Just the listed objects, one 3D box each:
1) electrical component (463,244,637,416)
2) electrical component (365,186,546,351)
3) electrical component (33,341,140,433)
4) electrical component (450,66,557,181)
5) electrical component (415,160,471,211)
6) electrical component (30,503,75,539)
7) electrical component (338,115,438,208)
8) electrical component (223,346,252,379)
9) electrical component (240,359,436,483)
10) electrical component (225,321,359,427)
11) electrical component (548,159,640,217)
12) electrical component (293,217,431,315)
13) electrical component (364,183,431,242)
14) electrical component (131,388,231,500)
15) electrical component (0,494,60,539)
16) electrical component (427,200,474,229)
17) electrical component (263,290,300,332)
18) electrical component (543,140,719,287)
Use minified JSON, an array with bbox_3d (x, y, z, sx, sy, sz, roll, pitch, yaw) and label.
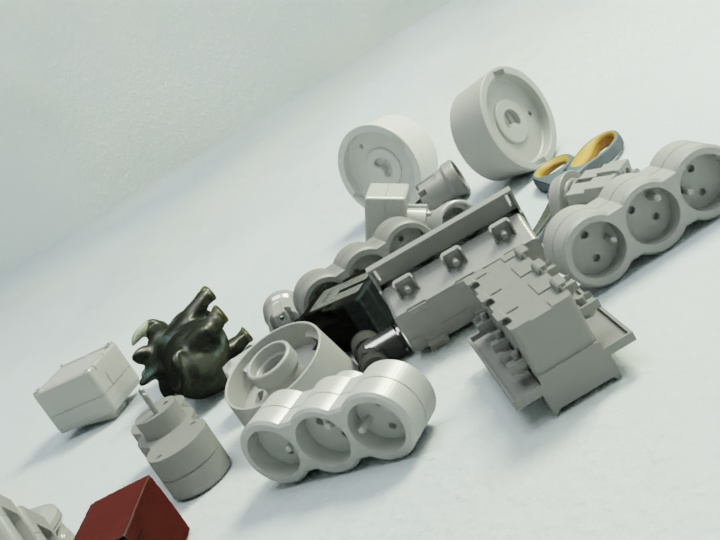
[{"bbox_3d":[0.107,0.032,0.661,0.079,0.063,0.121,-31,15,1],"label":"electrical component"},{"bbox_3d":[0.077,0.004,0.801,0.121,0.078,0.063,-30,37,5],"label":"electrical component"},{"bbox_3d":[-0.286,0.127,1.117,0.096,0.061,0.061,-24,17,26],"label":"electrical component"},{"bbox_3d":[0.137,-0.140,1.069,0.060,0.108,0.108,-23,16,47],"label":"electrical component"},{"bbox_3d":[0.085,-0.086,1.117,0.046,0.040,0.040,-33,15,13],"label":"electrical component"},{"bbox_3d":[-0.245,0.214,0.788,0.080,0.051,0.080,-29,15,9],"label":"electrical component"},{"bbox_3d":[0.036,-0.121,1.200,0.108,0.108,0.060,-17,15,42],"label":"electrical component"},{"bbox_3d":[-0.079,0.082,0.899,0.062,0.043,0.043,-33,15,-10],"label":"electrical component"},{"bbox_3d":[-0.009,0.092,0.716,0.138,0.052,0.073,-20,19,34],"label":"electrical component"},{"bbox_3d":[-0.053,0.089,0.833,0.099,0.064,0.099,-28,29,17],"label":"electrical component"},{"bbox_3d":[0.180,-0.056,0.831,0.055,0.048,0.066,-7,28,42],"label":"electrical component"},{"bbox_3d":[0.000,0.000,0.985,0.138,0.052,0.074,-34,15,-8],"label":"electrical component"},{"bbox_3d":[0.045,-0.045,1.032,0.077,0.065,0.047,1,22,7],"label":"electrical component"},{"bbox_3d":[-0.152,0.124,0.847,0.052,0.073,0.138,-35,16,-13],"label":"electrical component"},{"bbox_3d":[-0.283,0.224,0.680,0.186,0.060,0.105,-39,-24,-10],"label":"electrical component"},{"bbox_3d":[0.085,-0.044,0.988,0.040,0.040,0.046,-34,9,-10],"label":"electrical component"},{"bbox_3d":[-0.070,0.045,1.005,0.040,0.040,0.046,-31,22,3],"label":"electrical component"},{"bbox_3d":[0.190,-0.043,0.755,0.138,0.052,0.073,-32,15,-3],"label":"electrical component"}]
